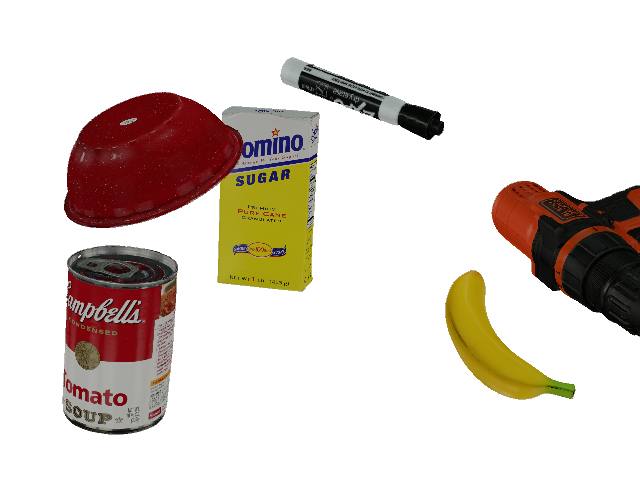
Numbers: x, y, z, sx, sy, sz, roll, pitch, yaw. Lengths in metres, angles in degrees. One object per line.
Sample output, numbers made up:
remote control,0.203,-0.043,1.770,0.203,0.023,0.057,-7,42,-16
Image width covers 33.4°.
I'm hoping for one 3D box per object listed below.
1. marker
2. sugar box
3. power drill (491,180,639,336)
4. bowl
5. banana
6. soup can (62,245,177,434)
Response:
marker,0.027,-0.093,0.702,0.121,0.020,0.020,25,11,26
sugar box,-0.053,-0.042,1.064,0.093,0.176,0.048,5,17,11
power drill,0.236,-0.004,0.732,0.187,0.057,0.185,-10,29,-18
bowl,-0.149,-0.077,0.888,0.162,0.055,0.162,-15,31,9
banana,0.148,0.085,0.948,0.069,0.037,0.198,5,28,-22
soup can,-0.128,0.062,0.674,0.068,0.102,0.068,6,18,-2
